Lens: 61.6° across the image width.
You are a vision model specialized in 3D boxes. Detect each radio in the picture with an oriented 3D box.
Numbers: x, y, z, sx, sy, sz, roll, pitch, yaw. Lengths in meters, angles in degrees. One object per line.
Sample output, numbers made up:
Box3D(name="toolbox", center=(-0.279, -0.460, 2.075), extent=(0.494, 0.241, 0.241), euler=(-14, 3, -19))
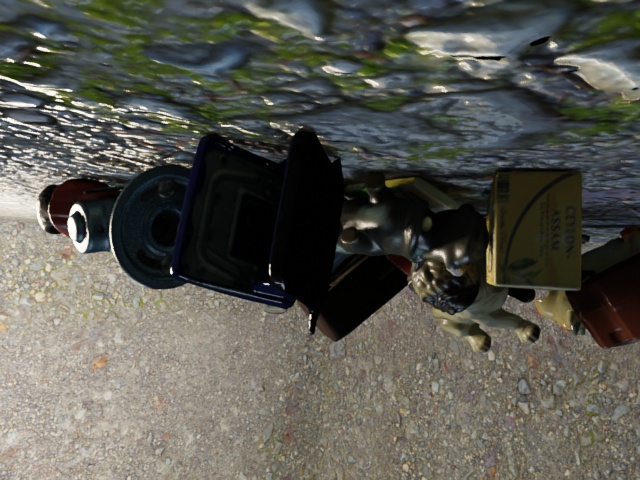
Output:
Box3D(name="radio", center=(0.078, 0.054, 0.833), extent=(0.229, 0.073, 0.131), euler=(-36, -175, -14))

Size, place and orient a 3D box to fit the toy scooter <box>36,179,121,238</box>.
Box3D(name="toy scooter", center=(-0.258, -0.036, 0.694), extent=(0.135, 0.075, 0.184), euler=(4, -179, 9))

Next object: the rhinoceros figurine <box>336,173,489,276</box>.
Box3D(name="rhinoceros figurine", center=(0.067, -0.008, 0.521), extent=(0.190, 0.073, 0.112), euler=(4, 157, 47))

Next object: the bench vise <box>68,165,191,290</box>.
Box3D(name="bench vise", center=(-0.114, -0.011, 0.540), extent=(0.241, 0.128, 0.223), euler=(11, -178, 44))

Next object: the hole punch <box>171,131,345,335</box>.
Box3D(name="hole punch", center=(-0.038, -0.010, 0.389), extent=(0.092, 0.142, 0.115), euler=(1, 163, 19))

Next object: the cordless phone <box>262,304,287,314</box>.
Box3D(name="cordless phone", center=(-0.115, 0.039, 0.972), extent=(0.147, 0.184, 0.089), euler=(3, -178, 0))

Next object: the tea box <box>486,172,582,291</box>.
Box3D(name="tea box", center=(0.193, -0.003, 0.501), extent=(0.068, 0.098, 0.169), euler=(2, 179, 16))

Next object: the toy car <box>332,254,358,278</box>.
Box3D(name="toy car", center=(-0.002, -0.002, 0.752), extent=(0.103, 0.109, 0.161), euler=(46, -178, 13))

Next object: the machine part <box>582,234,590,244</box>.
Box3D(name="machine part", center=(0.441, 0.001, 1.014), extent=(0.084, 0.039, 0.139), euler=(-5, 176, 1))

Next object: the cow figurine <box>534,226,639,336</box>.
Box3D(name="cow figurine", center=(0.439, 0.073, 0.858), extent=(0.195, 0.127, 0.085), euler=(-30, 155, 27))

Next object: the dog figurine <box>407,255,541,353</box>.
Box3D(name="dog figurine", center=(0.159, 0.060, 0.672), extent=(0.190, 0.121, 0.172), euler=(20, 150, -29))

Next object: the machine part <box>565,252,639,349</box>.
Box3D(name="machine part", center=(0.419, 0.055, 0.664), extent=(0.201, 0.087, 0.201), euler=(-33, 164, 17))
